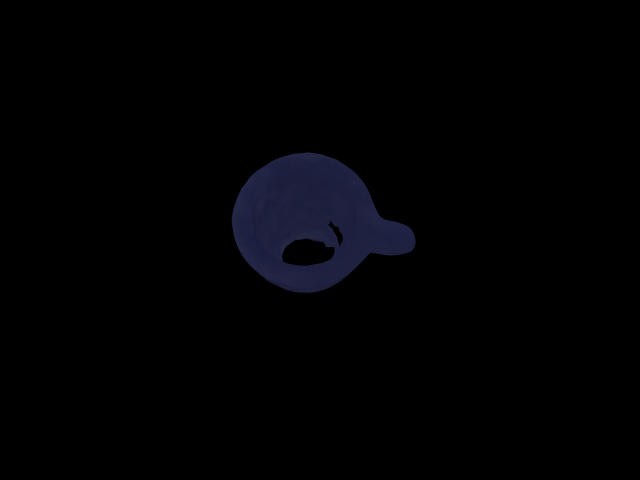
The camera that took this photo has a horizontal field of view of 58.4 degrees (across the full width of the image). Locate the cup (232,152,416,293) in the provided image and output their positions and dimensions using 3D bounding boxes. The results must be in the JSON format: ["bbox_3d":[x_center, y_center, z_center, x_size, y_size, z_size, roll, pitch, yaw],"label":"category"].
[{"bbox_3d":[0.004,0.001,0.400,0.117,0.095,0.092,10,70,4],"label":"cup"}]
